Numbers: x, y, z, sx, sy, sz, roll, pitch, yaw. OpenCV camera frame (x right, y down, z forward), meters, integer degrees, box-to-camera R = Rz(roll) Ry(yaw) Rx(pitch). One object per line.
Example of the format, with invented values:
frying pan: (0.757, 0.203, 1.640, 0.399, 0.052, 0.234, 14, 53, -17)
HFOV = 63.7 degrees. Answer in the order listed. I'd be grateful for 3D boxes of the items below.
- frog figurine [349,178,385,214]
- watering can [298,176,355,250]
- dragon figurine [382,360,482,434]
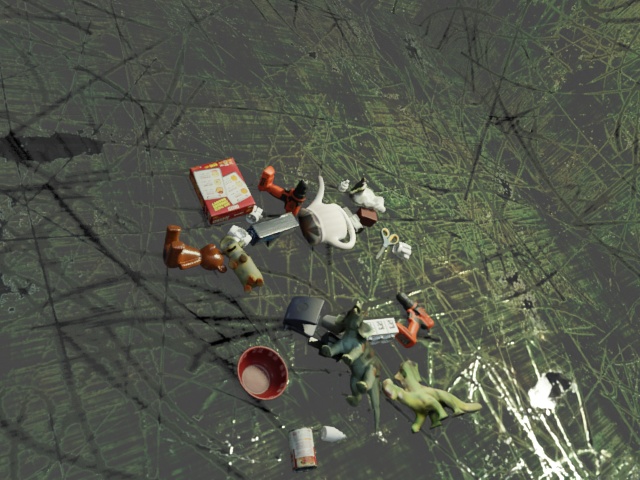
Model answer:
frog figurine: (0.204, -0.170, 2.222, 0.123, 0.157, 0.139, -37, 19, 0)
watering can: (0.006, -0.101, 2.016, 0.226, 0.353, 0.102, -11, -28, -40)
dragon figurine: (0.366, 0.513, 1.758, 0.410, 0.247, 0.120, 3, -45, -40)
